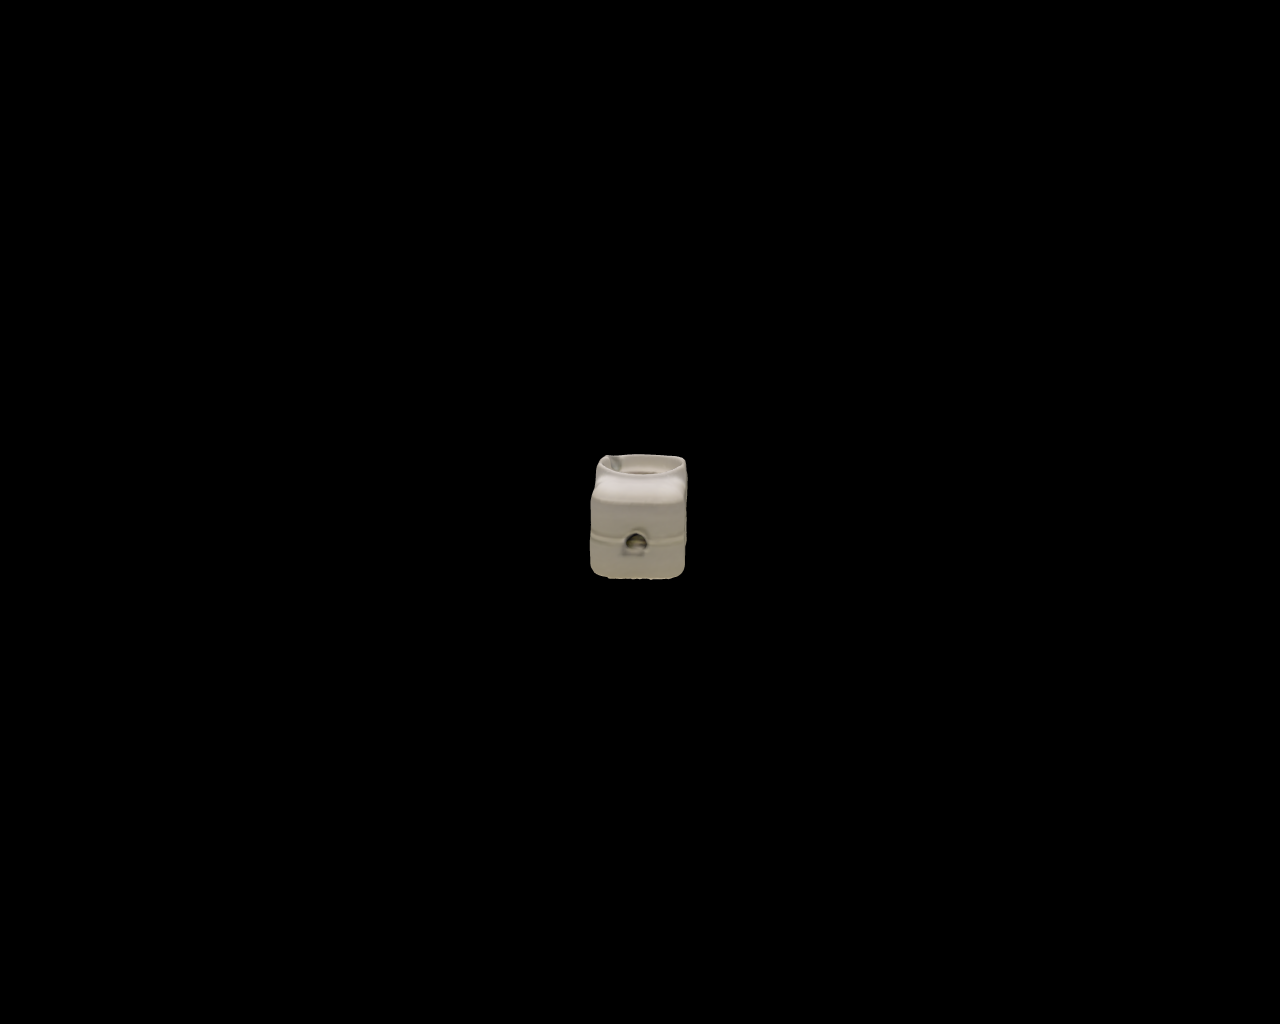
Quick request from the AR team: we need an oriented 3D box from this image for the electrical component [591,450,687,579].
[{"bbox_3d":[0.001,-0.003,0.650,0.054,0.059,0.095,1,16,4],"label":"electrical component"}]
